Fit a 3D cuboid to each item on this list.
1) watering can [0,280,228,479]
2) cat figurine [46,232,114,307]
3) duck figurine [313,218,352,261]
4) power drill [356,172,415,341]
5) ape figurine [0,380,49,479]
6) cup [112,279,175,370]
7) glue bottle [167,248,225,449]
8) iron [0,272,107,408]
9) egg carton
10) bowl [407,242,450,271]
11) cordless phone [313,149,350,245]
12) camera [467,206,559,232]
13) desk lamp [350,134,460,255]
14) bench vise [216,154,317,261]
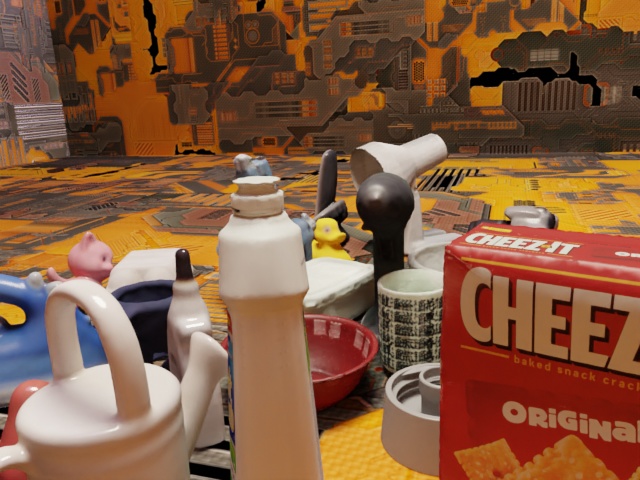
[{"bbox_3d":[-0.136,0.116,0.380,0.100,0.194,0.173,3,16,21],"label":"watering can"},{"bbox_3d":[-0.343,0.048,0.824,0.067,0.118,0.128,3,16,20],"label":"cat figurine"},{"bbox_3d":[0.009,0.004,0.999,0.078,0.086,0.104,-14,19,-38],"label":"duck figurine"},{"bbox_3d":[0.082,0.018,0.692,0.075,0.208,0.230,0,15,11],"label":"power drill"},{"bbox_3d":[-0.218,0.154,0.451,0.076,0.092,0.077,-13,18,-34],"label":"ape figurine"},{"bbox_3d":[-0.189,0.104,0.628,0.091,0.095,0.118,0,15,10],"label":"cup"},{"bbox_3d":[-0.114,0.092,0.511,0.037,0.173,0.078,-10,16,-26],"label":"glue bottle"},{"bbox_3d":[-0.350,0.093,0.606,0.258,0.141,0.118,-6,15,-13],"label":"iron"},{"bbox_3d":[-0.251,0.059,0.861,0.107,0.069,0.150,-3,15,-2],"label":"egg carton"},{"bbox_3d":[0.204,0.056,0.788,0.167,0.075,0.167,-2,15,1],"label":"bowl"},{"bbox_3d":[0.002,-0.079,1.120,0.094,0.185,0.148,1,15,14],"label":"cordless phone"},{"bbox_3d":[0.328,-0.012,0.979,0.136,0.101,0.143,5,17,27],"label":"camera"},{"bbox_3d":[0.161,-0.083,1.054,0.204,0.214,0.117,-11,17,-28],"label":"desk lamp"},{"bbox_3d":[-0.082,-0.025,0.859,0.121,0.220,0.208,1,15,13],"label":"bench vise"}]
